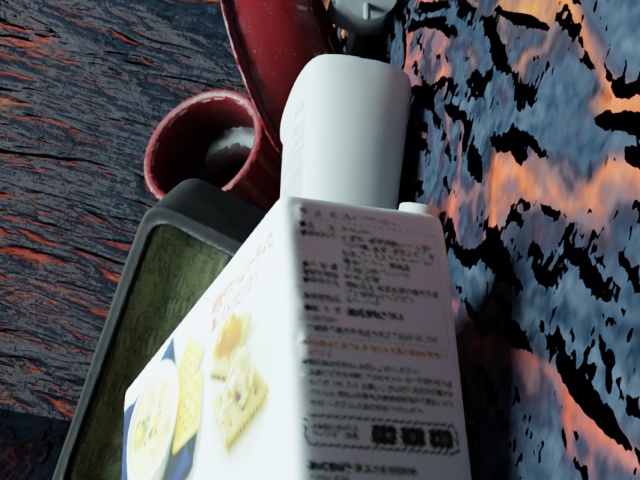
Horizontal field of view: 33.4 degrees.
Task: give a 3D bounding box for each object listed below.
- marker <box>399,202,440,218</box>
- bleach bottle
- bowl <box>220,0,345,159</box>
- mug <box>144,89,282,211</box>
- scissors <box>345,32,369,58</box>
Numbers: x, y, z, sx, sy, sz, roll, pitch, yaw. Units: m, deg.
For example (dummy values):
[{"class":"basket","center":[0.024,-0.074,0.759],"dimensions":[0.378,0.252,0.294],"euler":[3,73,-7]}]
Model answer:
[{"class":"marker","center":[0.034,0.044,0.477],"dimensions":[0.020,0.020,0.121],"euler":[148,133,-80]},{"class":"bleach bottle","center":[0.004,0.032,0.563],"dimensions":[0.103,0.068,0.251],"euler":[116,162,-64]},{"class":"bowl","center":[-0.015,-0.129,0.761],"dimensions":[0.162,0.055,0.162],"euler":[-20,-90,-78]},{"class":"mug","center":[-0.062,-0.037,0.755],"dimensions":[0.081,0.093,0.117],"euler":[47,-159,-53]},{"class":"scissors","center":[0.029,-0.140,0.815],"dimensions":[0.096,0.016,0.201],"euler":[123,157,-70]}]
